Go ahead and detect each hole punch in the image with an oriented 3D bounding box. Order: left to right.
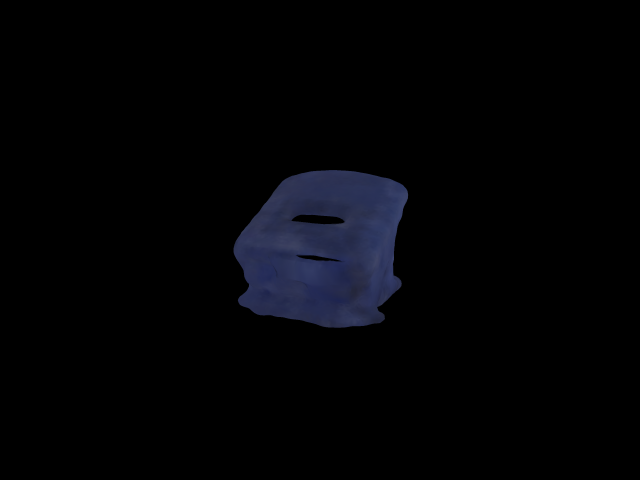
[{"bbox_3d":[0.004,0.001,0.400,0.108,0.091,0.101,6,15,23],"label":"hole punch"}]
